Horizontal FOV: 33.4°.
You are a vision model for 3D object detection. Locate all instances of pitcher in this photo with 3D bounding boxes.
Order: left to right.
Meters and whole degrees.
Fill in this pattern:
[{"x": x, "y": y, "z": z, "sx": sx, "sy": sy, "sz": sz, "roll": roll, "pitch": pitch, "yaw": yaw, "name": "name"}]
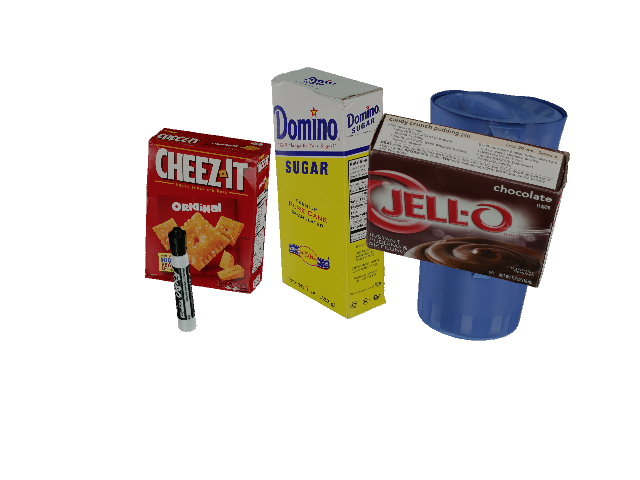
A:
[{"x": 0.164, "y": -0.022, "z": 1.074, "sx": 0.148, "sy": 0.243, "sz": 0.145, "roll": -15, "pitch": 28, "yaw": -42, "name": "pitcher"}]

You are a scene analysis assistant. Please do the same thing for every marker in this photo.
[{"x": -0.143, "y": 0.040, "z": 1.103, "sx": 0.020, "sy": 0.121, "sz": 0.020, "roll": -2, "pitch": 30, "yaw": 1, "name": "marker"}]

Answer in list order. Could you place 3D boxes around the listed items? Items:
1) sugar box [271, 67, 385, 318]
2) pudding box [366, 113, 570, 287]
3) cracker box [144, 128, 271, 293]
[{"x": 0.006, "y": -0.038, "z": 0.824, "sx": 0.048, "sy": 0.176, "sz": 0.093, "roll": -21, "pitch": 28, "yaw": -32, "name": "sugar box"}, {"x": 0.084, "y": -0.023, "z": 0.635, "sx": 0.113, "sy": 0.039, "sz": 0.090, "roll": 12, "pitch": -36, "yaw": 11, "name": "pudding box"}, {"x": -0.163, "y": -0.040, "z": 1.526, "sx": 0.164, "sy": 0.214, "sz": 0.072, "roll": 9, "pitch": 23, "yaw": 10, "name": "cracker box"}]
